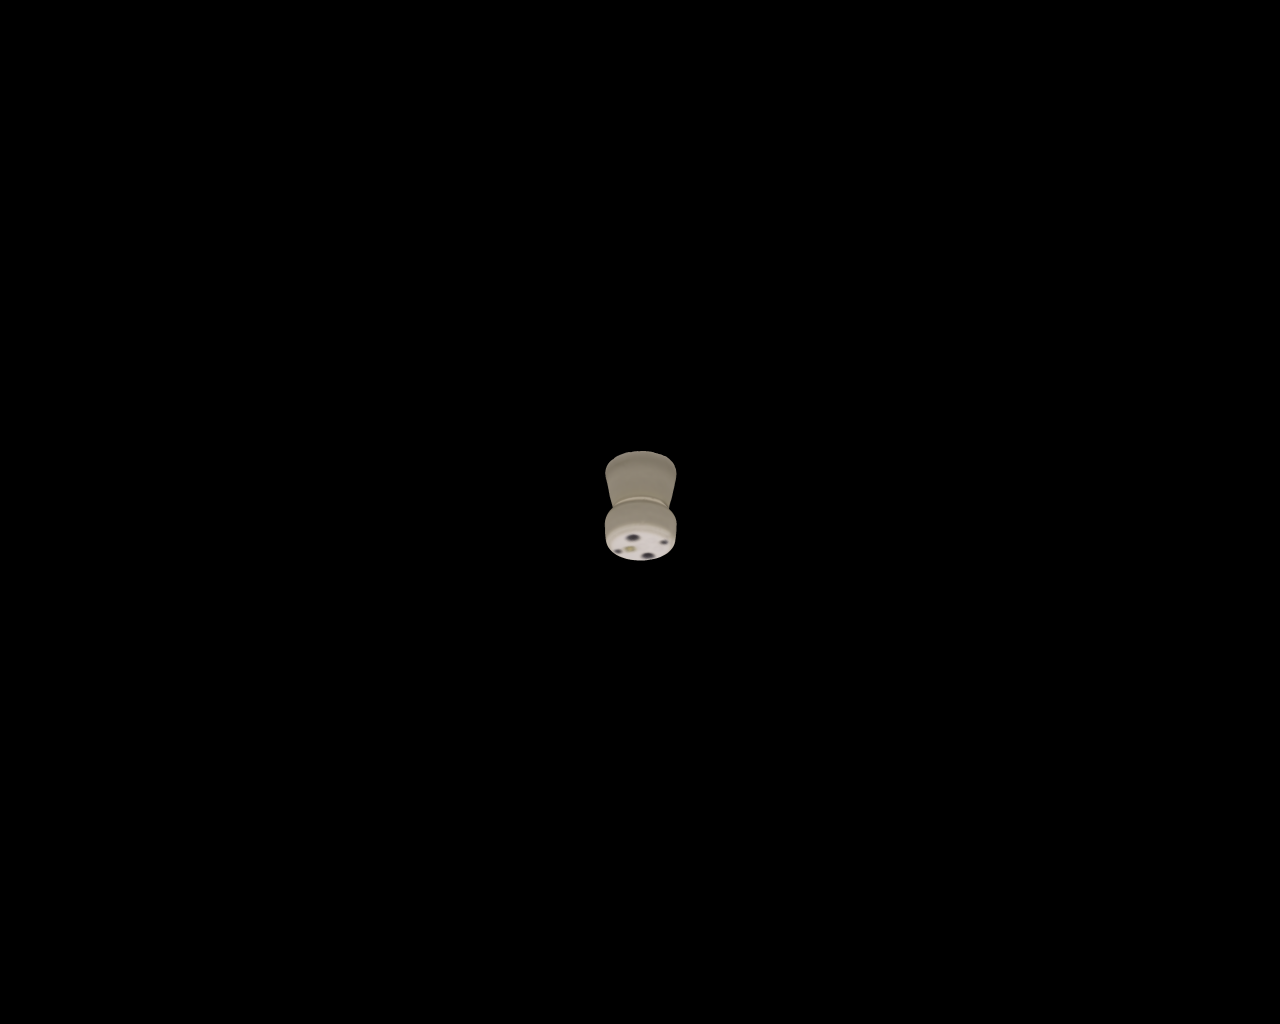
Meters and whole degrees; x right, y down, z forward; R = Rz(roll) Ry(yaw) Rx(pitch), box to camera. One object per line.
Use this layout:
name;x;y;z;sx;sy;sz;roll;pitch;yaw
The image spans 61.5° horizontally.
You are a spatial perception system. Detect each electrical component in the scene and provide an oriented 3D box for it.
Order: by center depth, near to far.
electrical component;0.001;-0.003;0.650;0.045;0.055;0.044;0;-31;0
